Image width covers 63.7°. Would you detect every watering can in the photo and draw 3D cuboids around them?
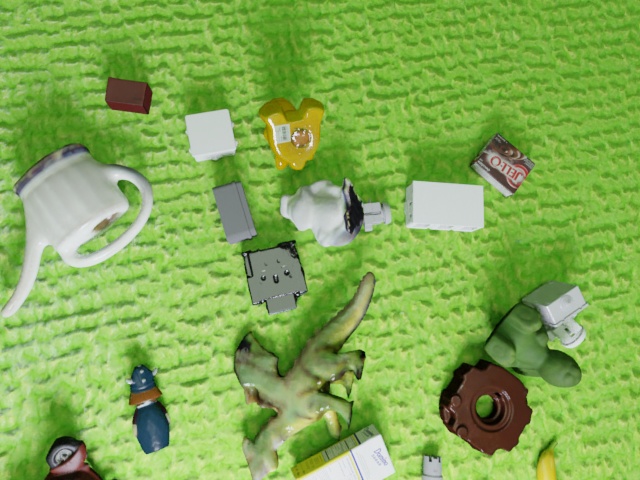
[{"bbox_3d":[-0.487,-0.036,0.960,0.350,0.103,0.225,-38,85,-12],"label":"watering can"}]

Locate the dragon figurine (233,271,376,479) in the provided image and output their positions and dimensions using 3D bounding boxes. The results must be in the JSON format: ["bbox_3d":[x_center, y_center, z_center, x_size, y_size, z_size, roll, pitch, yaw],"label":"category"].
[{"bbox_3d":[-0.045,0.240,0.969,0.243,0.121,0.415,12,77,3],"label":"dragon figurine"}]

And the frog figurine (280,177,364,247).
[{"bbox_3d":[0.003,-0.052,1.041,0.159,0.123,0.137,-9,90,28],"label":"frog figurine"}]
